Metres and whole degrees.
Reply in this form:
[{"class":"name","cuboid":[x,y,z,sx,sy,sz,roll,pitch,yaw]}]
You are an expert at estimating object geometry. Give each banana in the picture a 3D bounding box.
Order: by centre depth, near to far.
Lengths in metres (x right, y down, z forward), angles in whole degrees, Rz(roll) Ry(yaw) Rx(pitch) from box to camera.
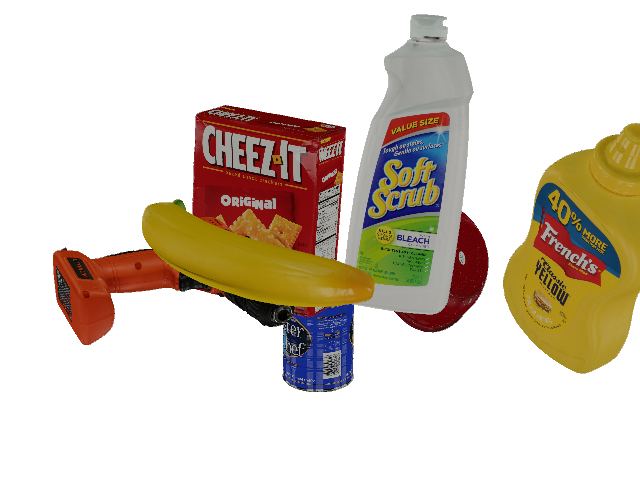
[{"class":"banana","cuboid":[-0.057,0.006,0.695,0.198,0.037,0.069,24,38,38]}]

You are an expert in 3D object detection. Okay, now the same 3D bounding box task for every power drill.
[{"class":"power drill","cuboid":[-0.134,0.041,0.963,0.187,0.057,0.185,-10,26,-26]}]

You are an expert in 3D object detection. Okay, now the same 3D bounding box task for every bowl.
[{"class":"bowl","cuboid":[0.140,0.022,1.208,0.161,0.162,0.055,0,-7,-40]}]

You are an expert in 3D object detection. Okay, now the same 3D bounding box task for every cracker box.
[{"class":"cracker box","cuboid":[-0.064,-0.033,1.217,0.164,0.214,0.072,13,22,26]}]

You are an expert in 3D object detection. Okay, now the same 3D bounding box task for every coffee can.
[{"class":"coffee can","cuboid":[-0.003,0.128,1.505,0.103,0.140,0.103,0,19,0]}]

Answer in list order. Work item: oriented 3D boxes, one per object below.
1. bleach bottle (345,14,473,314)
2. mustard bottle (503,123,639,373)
[{"class":"bleach bottle","cuboid":[0.074,-0.066,0.917,0.103,0.251,0.068,8,18,13]},{"class":"mustard bottle","cuboid":[0.177,-0.002,0.691,0.058,0.096,0.192,-21,-34,-22]}]
